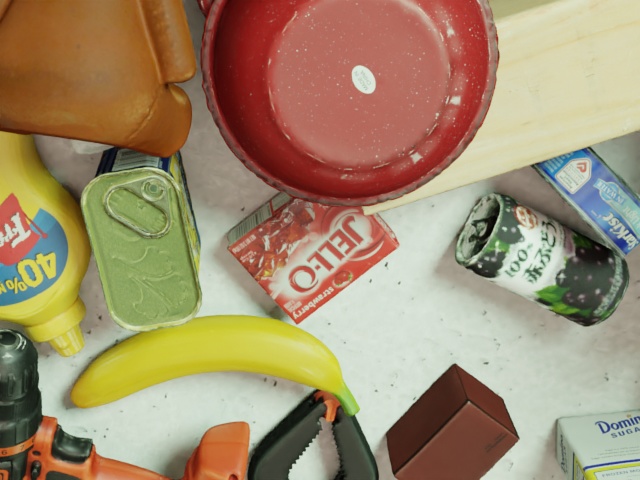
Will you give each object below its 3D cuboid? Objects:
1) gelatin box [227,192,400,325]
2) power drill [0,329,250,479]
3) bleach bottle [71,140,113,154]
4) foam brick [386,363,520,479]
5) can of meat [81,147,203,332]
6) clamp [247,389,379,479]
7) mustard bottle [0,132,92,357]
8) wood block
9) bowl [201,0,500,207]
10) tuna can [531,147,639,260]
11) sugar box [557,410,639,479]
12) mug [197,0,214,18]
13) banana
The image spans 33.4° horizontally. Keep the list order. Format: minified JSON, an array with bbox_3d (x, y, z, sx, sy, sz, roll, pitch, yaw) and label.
[{"bbox_3d":[-0.004,0.001,0.697,0.089,0.030,0.073,-37,111,11],"label":"gelatin box"},{"bbox_3d":[-0.145,0.140,0.708,0.187,0.057,0.185,13,132,-6],"label":"power drill"},{"bbox_3d":[-0.166,-0.167,0.598,0.102,0.068,0.251,-12,115,0],"label":"bleach bottle"},{"bbox_3d":[0.092,0.139,0.752,0.053,0.051,0.078,37,105,-19],"label":"foam brick"},{"bbox_3d":[-0.106,-0.009,0.656,0.057,0.084,0.102,-10,113,0],"label":"can of meat"},{"bbox_3d":[-0.021,0.201,0.777,0.164,0.036,0.210,3,110,-5],"label":"clamp"},{"bbox_3d":[-0.197,-0.008,0.663,0.096,0.058,0.191,-22,113,6],"label":"mustard bottle"},{"bbox_3d":[0.108,-0.097,0.633,0.206,0.091,0.090,-17,111,3],"label":"wood block"},{"bbox_3d":[0.018,-0.087,0.552,0.162,0.055,0.162,-1,109,-3],"label":"bowl"},{"bbox_3d":[0.172,-0.030,0.669,0.034,0.086,0.086,-44,109,11],"label":"tuna can"},{"bbox_3d":[0.227,0.178,0.712,0.093,0.176,0.048,-5,111,-2],"label":"sugar box"},{"bbox_3d":[-0.043,-0.154,0.601,0.117,0.081,0.093,0,113,-5],"label":"mug"},{"bbox_3d":[-0.072,0.084,0.714,0.198,0.037,0.069,2,96,5],"label":"banana"}]
